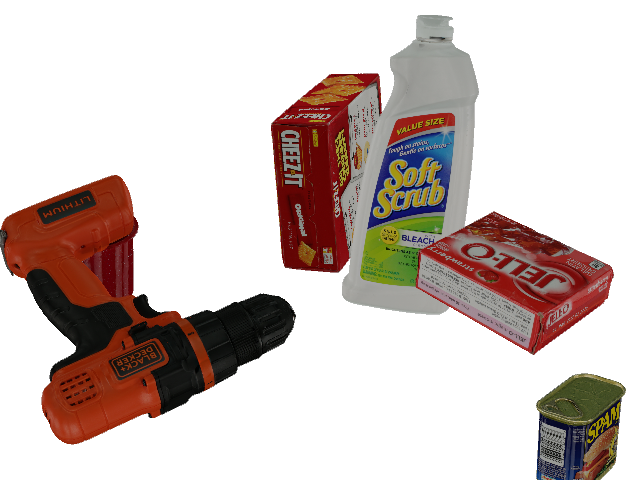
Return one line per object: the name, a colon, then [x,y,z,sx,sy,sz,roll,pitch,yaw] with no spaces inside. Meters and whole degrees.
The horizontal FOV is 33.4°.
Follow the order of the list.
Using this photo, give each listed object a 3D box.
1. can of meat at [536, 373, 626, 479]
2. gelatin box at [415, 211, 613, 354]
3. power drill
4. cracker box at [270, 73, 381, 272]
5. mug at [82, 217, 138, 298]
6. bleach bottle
can of meat: [0.252,0.189,1.038,0.058,0.084,0.101,14,24,37]
gelatin box: [0.112,0.021,0.621,0.073,0.030,0.089,-25,41,-38]
power drill: [-0.134,0.038,0.766,0.184,0.188,0.057,-23,-36,-22]
cracker box: [0.014,-0.081,1.180,0.072,0.164,0.213,2,22,18]
mug: [-0.229,0.026,1.053,0.093,0.081,0.117,7,30,4]
bleach bottle: [0.078,-0.066,0.917,0.103,0.251,0.068,8,18,13]
